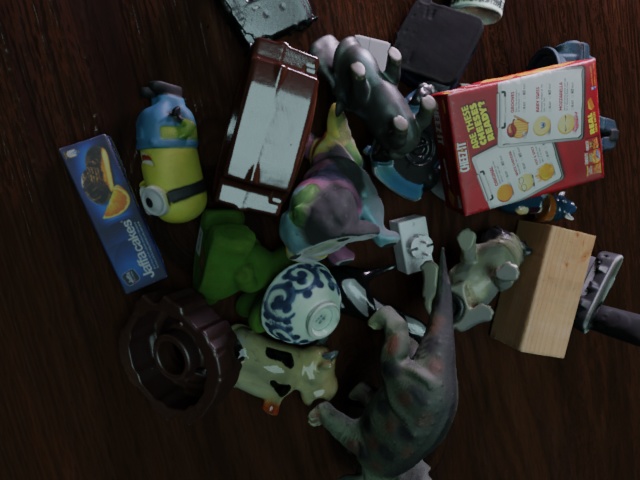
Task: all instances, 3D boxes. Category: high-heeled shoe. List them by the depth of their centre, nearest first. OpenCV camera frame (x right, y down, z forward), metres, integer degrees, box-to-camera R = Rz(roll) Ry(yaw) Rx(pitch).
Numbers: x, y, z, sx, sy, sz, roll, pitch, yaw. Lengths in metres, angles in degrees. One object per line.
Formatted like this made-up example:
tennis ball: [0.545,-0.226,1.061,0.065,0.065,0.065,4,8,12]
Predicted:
high-heeled shoe: [0.087,0.146,0.827,0.145,0.086,0.248,-23,99,-9]

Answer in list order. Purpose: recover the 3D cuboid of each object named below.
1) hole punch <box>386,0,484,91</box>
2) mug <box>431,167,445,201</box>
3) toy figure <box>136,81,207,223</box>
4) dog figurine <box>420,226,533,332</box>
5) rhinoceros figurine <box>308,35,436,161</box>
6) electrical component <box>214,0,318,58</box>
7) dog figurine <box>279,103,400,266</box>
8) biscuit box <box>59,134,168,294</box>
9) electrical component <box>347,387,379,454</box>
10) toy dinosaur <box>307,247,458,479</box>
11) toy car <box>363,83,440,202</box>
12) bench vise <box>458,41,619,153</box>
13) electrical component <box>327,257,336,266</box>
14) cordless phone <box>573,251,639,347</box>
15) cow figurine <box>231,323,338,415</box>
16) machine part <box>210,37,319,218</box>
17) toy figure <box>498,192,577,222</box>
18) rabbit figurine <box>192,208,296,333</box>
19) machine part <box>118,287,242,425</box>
hole punch: [0.170,-0.278,0.800,0.116,0.092,0.142,29,93,15]
mug: [0.231,-0.111,0.836,0.109,0.081,0.107,43,76,-17]
toy figure: [-0.195,-0.111,0.706,0.089,0.082,0.180,-1,95,-13]
dog figurine: [0.245,0.063,0.836,0.172,0.190,0.121,-44,71,22]
rhinoceros figurine: [0.061,-0.190,0.688,0.073,0.112,0.190,-39,84,-19]
electrical component: [-0.082,-0.331,0.723,0.115,0.058,0.134,-32,106,-12]
dog figurine: [0.007,-0.080,0.715,0.191,0.108,0.219,9,58,-52]
biscuit box: [-0.266,-0.033,0.705,0.063,0.059,0.202,-23,103,-13]
electrical component: [0.082,0.291,0.864,0.078,0.045,0.102,0,95,12]
toy dinosaur: [0.113,0.225,0.715,0.131,0.192,0.404,-5,128,-44]
toy car: [0.123,-0.143,0.784,0.109,0.103,0.161,27,86,-27]
bench vise: [0.329,-0.198,0.832,0.241,0.129,0.223,4,101,-6]
electrical component: [-0.002,-0.002,0.786,0.021,0.063,0.094,-36,89,-4]
cordless phone: [0.488,0.095,0.884,0.089,0.184,0.146,28,89,-14]
cow figurine: [-0.059,0.183,0.787,0.195,0.085,0.127,28,95,-17]
machine part: [-0.072,-0.134,0.675,0.087,0.201,0.201,16,92,-16]
toy figure: [0.351,-0.064,0.887,0.154,0.058,0.064,15,80,-17]
rabbit figurine: [-0.082,0.045,0.741,0.170,0.121,0.159,7,101,-23]
machine part: [-0.183,0.148,0.704,0.056,0.180,0.179,-23,108,-56]
